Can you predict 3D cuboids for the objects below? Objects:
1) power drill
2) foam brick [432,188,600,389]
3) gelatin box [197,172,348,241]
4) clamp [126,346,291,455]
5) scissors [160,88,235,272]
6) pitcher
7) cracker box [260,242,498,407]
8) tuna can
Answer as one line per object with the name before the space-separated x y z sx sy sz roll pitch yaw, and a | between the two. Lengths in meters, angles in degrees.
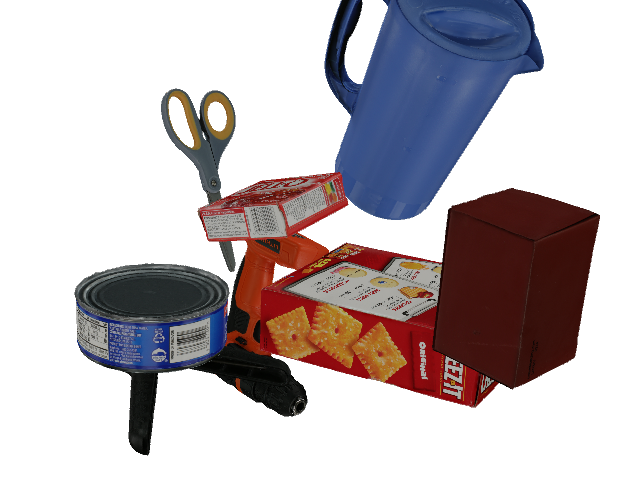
power drill | -0.058 0.082 1.185 0.185 0.188 0.057 28 11 41
foam brick | 0.092 0.021 0.508 0.052 0.078 0.051 -17 31 -40
gelatin box | -0.036 -0.026 0.803 0.089 0.030 0.073 -2 18 43
clamp | -0.139 0.103 0.990 0.164 0.036 0.210 -16 39 -29
scissors | -0.107 -0.076 1.155 0.096 0.202 0.016 -33 13 -36
pitcher | 0.086 -0.137 1.017 0.144 0.149 0.243 -11 -33 -28
cracker box | 0.076 0.072 0.981 0.214 0.072 0.163 12 21 27
tuna can | -0.094 0.043 0.602 0.086 0.034 0.086 2 18 -1
